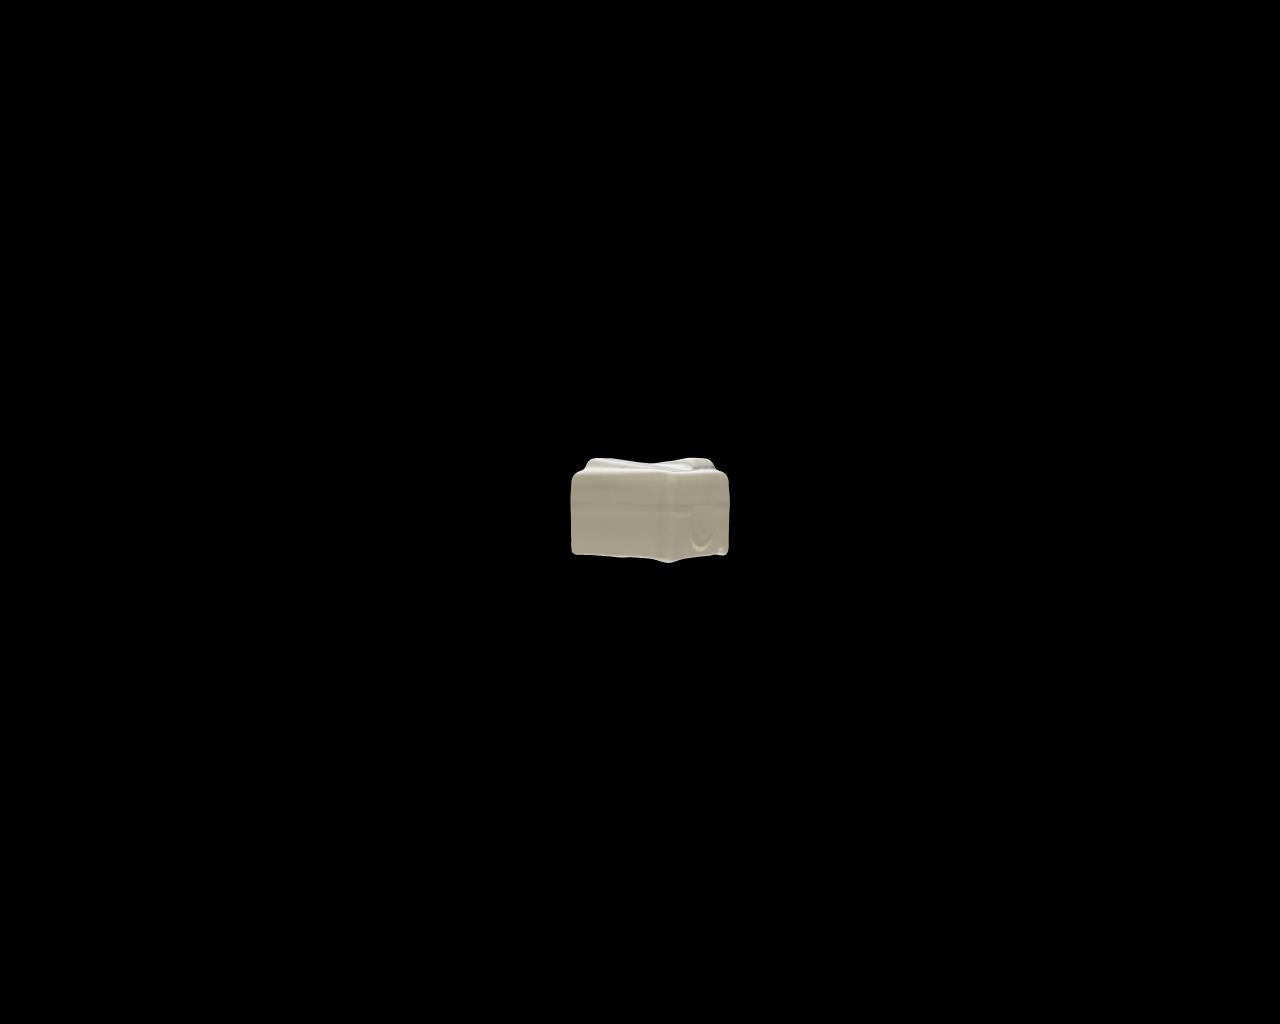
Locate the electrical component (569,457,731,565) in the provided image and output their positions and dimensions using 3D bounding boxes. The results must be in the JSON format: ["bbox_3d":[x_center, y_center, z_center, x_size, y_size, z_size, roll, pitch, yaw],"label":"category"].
[{"bbox_3d":[0.001,-0.003,0.650,0.096,0.061,0.062,2,3,40],"label":"electrical component"}]
